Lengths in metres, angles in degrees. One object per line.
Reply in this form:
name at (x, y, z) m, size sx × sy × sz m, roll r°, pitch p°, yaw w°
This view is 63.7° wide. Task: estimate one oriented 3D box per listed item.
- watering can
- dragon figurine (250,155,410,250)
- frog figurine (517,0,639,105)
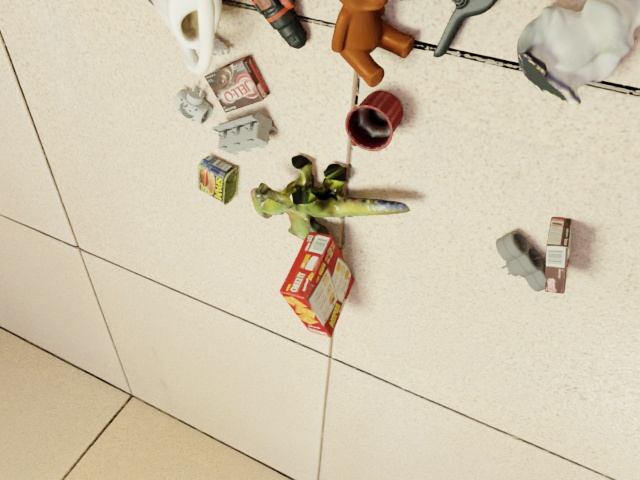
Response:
watering can at (-0.233, -0.459, 0.884) m, size 0.228 × 0.105 × 0.339 m, roll 55°, pitch 151°, yaw 28°
dragon figurine at (0.004, -0.059, 1.173) m, size 0.412 × 0.124 × 0.237 m, roll 20°, pitch 152°, yaw 20°
frog figurine at (0.371, -0.288, 0.737) m, size 0.138 × 0.123 × 0.158 m, roll 42°, pitch 101°, yaw 5°
